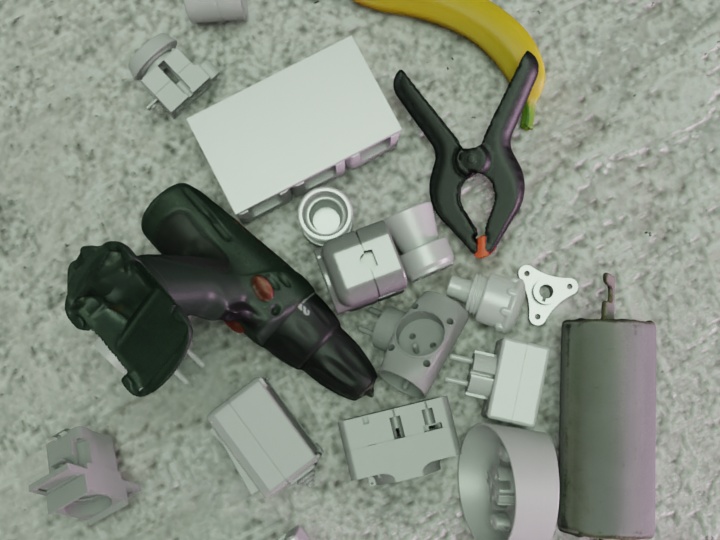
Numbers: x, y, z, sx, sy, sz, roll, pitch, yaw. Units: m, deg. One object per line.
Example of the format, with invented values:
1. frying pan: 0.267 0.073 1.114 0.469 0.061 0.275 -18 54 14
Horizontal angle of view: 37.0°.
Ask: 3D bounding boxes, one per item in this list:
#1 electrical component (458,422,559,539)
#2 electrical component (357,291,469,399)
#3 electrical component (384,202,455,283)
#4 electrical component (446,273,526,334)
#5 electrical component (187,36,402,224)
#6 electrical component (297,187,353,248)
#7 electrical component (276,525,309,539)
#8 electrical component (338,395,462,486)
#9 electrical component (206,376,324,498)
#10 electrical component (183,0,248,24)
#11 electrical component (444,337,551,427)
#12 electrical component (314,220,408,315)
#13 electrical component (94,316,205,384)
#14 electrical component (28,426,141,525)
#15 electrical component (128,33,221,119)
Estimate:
1. electrical component: 0.117 0.170 0.841 0.064 0.099 0.099 4 83 -6
2. electrical component: 0.036 0.054 0.876 0.079 0.044 0.077 23 69 22
3. electrical component: 0.049 -0.023 0.887 0.045 0.045 0.055 -23 85 -3
4. electrical component: 0.102 0.022 0.883 0.062 0.048 0.048 19 84 8
5. electrical component: -0.053 -0.113 0.889 0.150 0.061 0.089 -27 84 -3
6. electrical component: -0.028 -0.042 0.884 0.045 0.055 0.045 0 83 0
7. electrical component: -0.047 0.249 0.845 0.047 0.065 0.076 -35 85 -4
8. electrical component: 0.032 0.139 0.865 0.089 0.050 0.055 -13 84 -2
9. electrical component: -0.074 0.140 0.859 0.061 0.061 0.096 -37 85 -3
10. electrical component: -0.123 -0.236 0.907 0.047 0.055 0.055 -7 83 3
11. electrical component: 0.108 0.087 0.873 0.077 0.047 0.065 13 84 2
12. electrical component: 0.000 0.000 0.859 0.059 0.095 0.053 -21 84 -2
13. electrical component: -0.162 0.059 0.877 0.079 0.044 0.077 43 85 4
14. electrical component: -0.219 0.161 0.852 0.042 0.081 0.063 -31 55 18
15. electrical component: -0.161 -0.164 0.903 0.066 0.048 0.055 -43 93 -5
